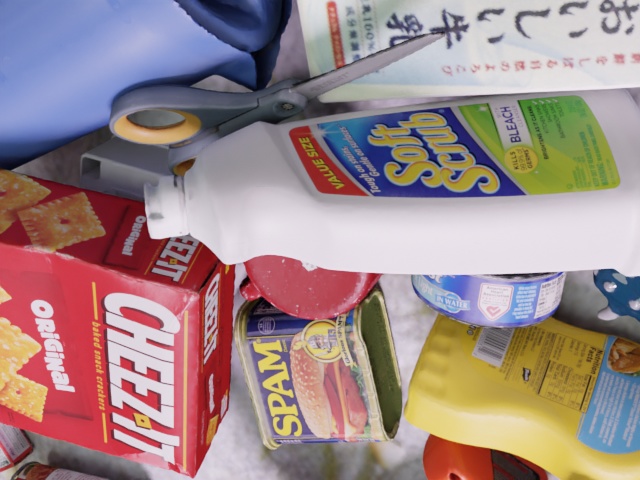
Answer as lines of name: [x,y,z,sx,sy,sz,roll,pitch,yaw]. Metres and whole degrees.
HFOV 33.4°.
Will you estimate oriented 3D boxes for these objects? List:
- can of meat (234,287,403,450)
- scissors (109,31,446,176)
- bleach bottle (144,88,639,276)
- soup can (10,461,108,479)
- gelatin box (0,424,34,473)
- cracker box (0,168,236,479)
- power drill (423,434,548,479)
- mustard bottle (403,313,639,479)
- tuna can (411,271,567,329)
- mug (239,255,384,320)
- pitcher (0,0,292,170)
can of meat: [0.002,0.081,0.680,0.084,0.057,0.102,-5,110,22]
scissors: [-0.037,-0.076,0.548,0.096,0.016,0.202,17,152,-30]
bleach bottle: [0.039,-0.021,0.538,0.250,0.102,0.068,-6,142,-4]
soup can: [-0.181,0.212,0.805,0.102,0.068,0.068,10,115,18]
gelatin box: [-0.278,0.147,0.841,0.073,0.030,0.089,-27,99,28]
cracker box: [-0.163,0.046,0.643,0.214,0.072,0.164,14,132,9]
power drill: [0.038,0.178,0.674,0.184,0.057,0.188,35,126,-28]
mustard bottle: [0.150,0.093,0.598,0.192,0.096,0.058,20,137,13]
tuna can: [0.094,0.014,0.595,0.086,0.086,0.034,14,118,17]
mug: [-0.004,0.001,0.633,0.117,0.081,0.093,-32,97,30]
pitcher: [-0.151,-0.132,0.616,0.243,0.144,0.149,-22,61,32]
